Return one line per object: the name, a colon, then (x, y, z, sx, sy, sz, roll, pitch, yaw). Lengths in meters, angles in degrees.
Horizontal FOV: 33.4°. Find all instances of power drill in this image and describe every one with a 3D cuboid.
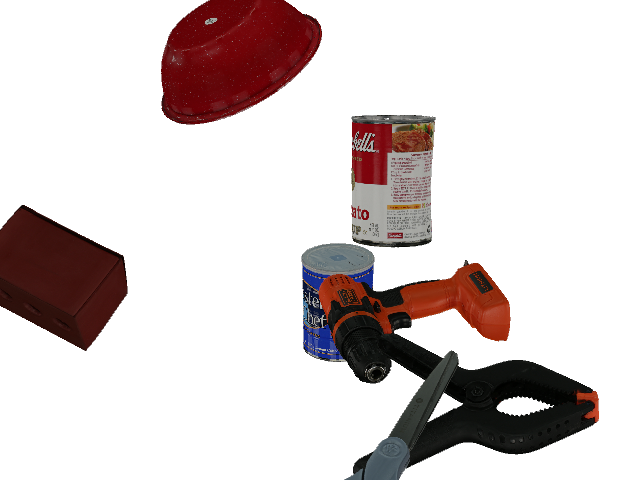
power drill: (0.101, 0.083, 1.134, 0.187, 0.057, 0.184, -6, 28, -11)

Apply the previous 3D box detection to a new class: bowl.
bowl: (-0.083, -0.174, 0.945, 0.162, 0.055, 0.162, -20, 35, 15)

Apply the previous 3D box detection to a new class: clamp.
clamp: (0.131, 0.151, 0.925, 0.210, 0.036, 0.164, 3, 43, 20)

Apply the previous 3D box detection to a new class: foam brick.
foam brick: (-0.170, 0.024, 0.680, 0.078, 0.051, 0.053, 26, -29, 11)

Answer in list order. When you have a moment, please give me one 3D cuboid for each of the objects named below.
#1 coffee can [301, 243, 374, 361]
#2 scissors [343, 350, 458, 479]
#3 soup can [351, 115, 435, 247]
coffee can: (0.025, 0.087, 1.521, 0.103, 0.140, 0.103, 0, 22, 0)
scissors: (0.050, 0.134, 0.597, 0.096, 0.016, 0.201, 26, 46, 37)
soup can: (0.059, -0.050, 0.871, 0.068, 0.102, 0.068, 0, 10, 0)
